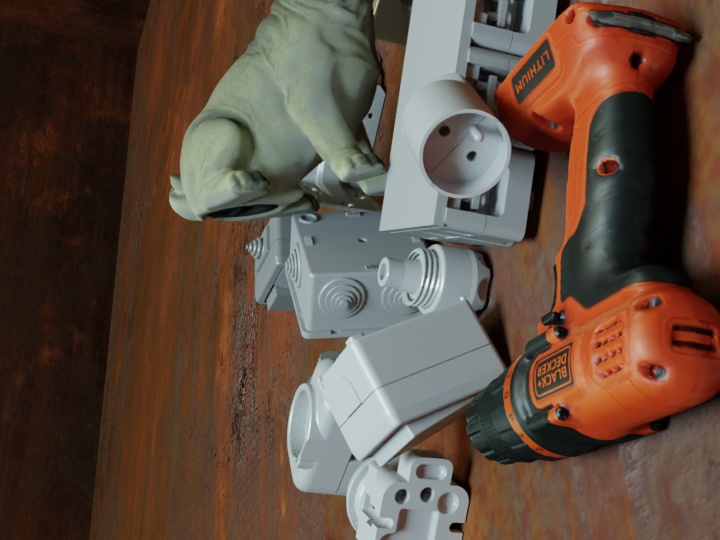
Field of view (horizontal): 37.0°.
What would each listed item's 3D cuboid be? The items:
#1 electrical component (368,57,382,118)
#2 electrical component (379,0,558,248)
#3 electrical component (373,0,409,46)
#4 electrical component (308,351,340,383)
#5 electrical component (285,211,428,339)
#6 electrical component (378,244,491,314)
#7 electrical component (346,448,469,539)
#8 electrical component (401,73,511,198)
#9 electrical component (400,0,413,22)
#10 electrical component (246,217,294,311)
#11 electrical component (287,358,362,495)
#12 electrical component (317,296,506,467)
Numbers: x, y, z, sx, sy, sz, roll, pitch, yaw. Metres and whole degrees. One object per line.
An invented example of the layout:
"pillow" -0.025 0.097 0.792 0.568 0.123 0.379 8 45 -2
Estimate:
"electrical component" -0.018 -0.163 0.923 0.095 0.054 0.059 -114 37 -60
"electrical component" 0.065 -0.092 0.618 0.089 0.062 0.150 179 100 -72
"electrical component" 0.034 -0.232 0.793 0.108 0.056 0.108 -111 34 -57
"electrical component" -0.021 0.098 0.817 0.043 0.043 0.081 -107 32 -54
"electrical component" 0.000 0.000 0.714 0.099 0.100 0.048 -111 22 -57
"electrical component" 0.042 0.006 0.637 0.043 0.062 0.043 -171 90 -72
"electrical component" 0.025 0.140 0.631 0.057 0.058 0.078 -158 78 -69
"electrical component" 0.043 -0.070 0.529 0.081 0.043 0.043 -106 30 -64
"electrical component" 0.051 -0.197 0.721 0.048 0.066 0.055 -94 1 -53
"electrical component" -0.043 -0.003 0.848 0.061 0.096 0.061 123 150 -50
"electrical component" -0.016 0.112 0.766 0.053 0.059 0.095 -108 32 -55
"electrical component" 0.036 0.062 0.601 0.061 0.096 0.061 62 149 17
